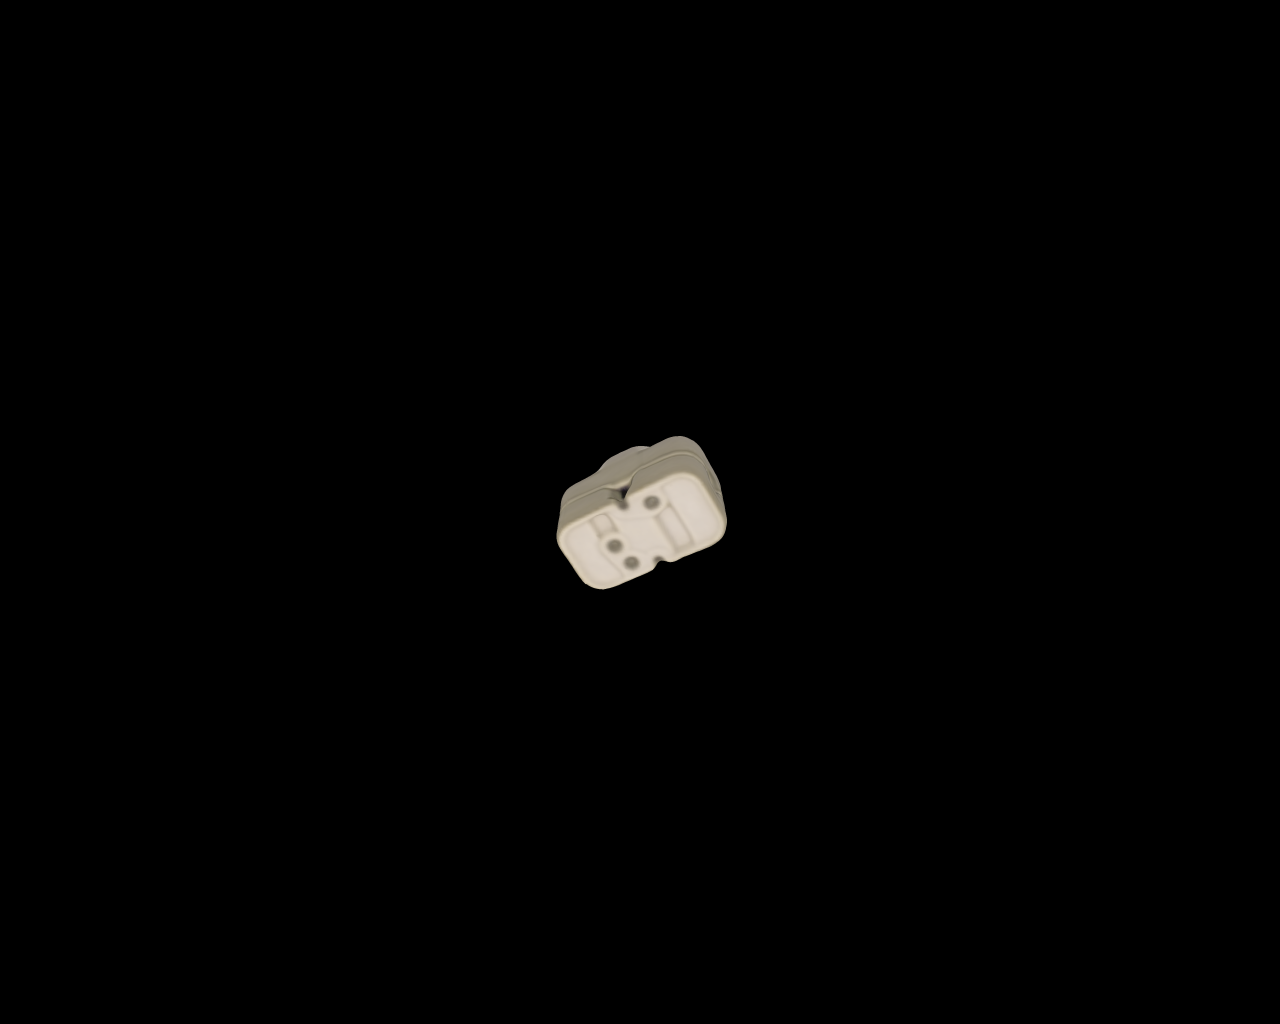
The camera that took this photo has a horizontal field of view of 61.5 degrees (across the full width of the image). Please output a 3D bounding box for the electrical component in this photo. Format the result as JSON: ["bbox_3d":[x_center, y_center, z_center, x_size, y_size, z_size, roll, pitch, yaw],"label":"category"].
[{"bbox_3d":[0.001,-0.003,0.650,0.095,0.053,0.059,-25,27,14],"label":"electrical component"}]
